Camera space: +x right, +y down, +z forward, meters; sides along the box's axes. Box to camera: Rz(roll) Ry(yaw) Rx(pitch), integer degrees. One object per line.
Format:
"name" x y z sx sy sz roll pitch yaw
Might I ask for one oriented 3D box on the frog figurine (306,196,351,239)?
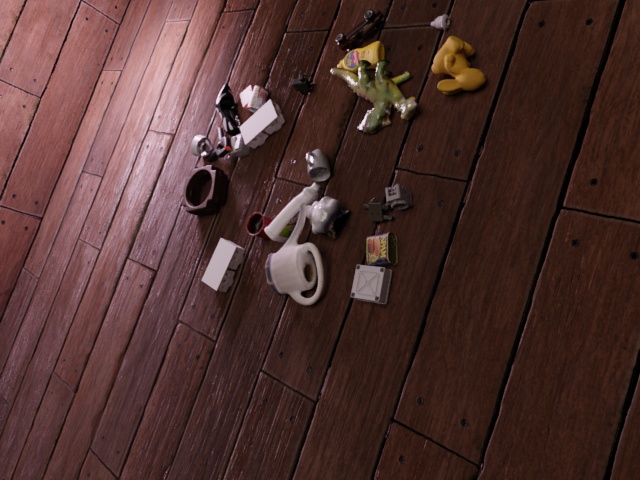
"frog figurine" 0.005 -0.090 1.781 0.161 0.123 0.135 31 114 29

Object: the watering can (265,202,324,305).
"watering can" -0.091 0.059 1.791 0.222 0.104 0.351 -17 78 32

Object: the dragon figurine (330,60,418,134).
"dragon figurine" 0.178 -0.496 1.812 0.412 0.122 0.243 13 90 41
